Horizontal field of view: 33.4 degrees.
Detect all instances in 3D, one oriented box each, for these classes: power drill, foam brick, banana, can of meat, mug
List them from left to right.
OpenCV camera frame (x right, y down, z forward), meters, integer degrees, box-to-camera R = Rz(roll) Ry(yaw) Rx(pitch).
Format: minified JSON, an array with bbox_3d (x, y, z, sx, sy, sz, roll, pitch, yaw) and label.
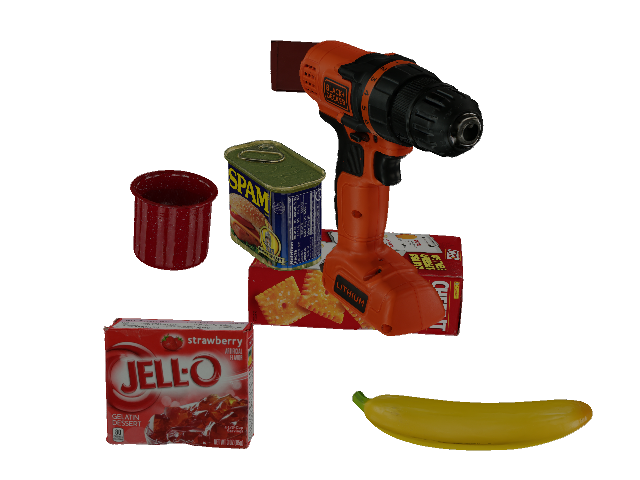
[{"bbox_3d":[-0.164,-0.026,1.161,0.093,0.081,0.117,-4,29,-21],"label":"mug"},{"bbox_3d":[-0.040,-0.030,0.933,0.057,0.084,0.102,-17,33,-29],"label":"can of meat"},{"bbox_3d":[-0.011,-0.178,1.096,0.078,0.051,0.053,1,11,-9],"label":"foam brick"},{"bbox_3d":[0.048,-0.034,0.728,0.057,0.188,0.185,-13,26,-24],"label":"power drill"},{"bbox_3d":[0.121,0.142,0.859,0.198,0.037,0.069,4,26,7],"label":"banana"}]

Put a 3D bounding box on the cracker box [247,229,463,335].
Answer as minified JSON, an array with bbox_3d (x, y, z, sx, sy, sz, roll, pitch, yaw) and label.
[{"bbox_3d":[0.041,0.042,1.131,0.214,0.072,0.164,3,15,6],"label":"cracker box"}]

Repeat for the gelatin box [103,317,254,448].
[{"bbox_3d":[-0.085,0.086,0.647,0.089,0.073,0.030,1,8,6],"label":"gelatin box"}]
